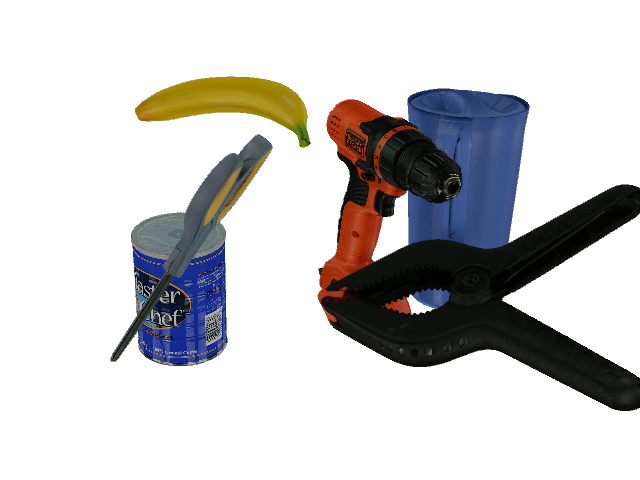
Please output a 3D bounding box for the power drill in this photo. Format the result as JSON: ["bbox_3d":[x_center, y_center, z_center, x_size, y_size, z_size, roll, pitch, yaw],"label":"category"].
[{"bbox_3d":[0.058,-0.018,0.959,0.057,0.188,0.185,-5,26,-27],"label":"power drill"}]

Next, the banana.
[{"bbox_3d":[-0.093,-0.141,1.098,0.198,0.037,0.069,9,47,20],"label":"banana"}]

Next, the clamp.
[{"bbox_3d":[0.103,0.028,0.660,0.210,0.164,0.036,0,-44,26],"label":"clamp"}]

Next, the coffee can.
[{"bbox_3d":[-0.155,0.053,1.187,0.103,0.140,0.103,1,27,-1],"label":"coffee can"}]

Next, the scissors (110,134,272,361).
[{"bbox_3d":[-0.099,0.009,0.744,0.016,0.202,0.096,37,3,5],"label":"scissors"}]

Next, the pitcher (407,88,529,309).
[{"bbox_3d":[0.156,-0.043,1.204,0.149,0.243,0.145,-9,23,-25],"label":"pitcher"}]
